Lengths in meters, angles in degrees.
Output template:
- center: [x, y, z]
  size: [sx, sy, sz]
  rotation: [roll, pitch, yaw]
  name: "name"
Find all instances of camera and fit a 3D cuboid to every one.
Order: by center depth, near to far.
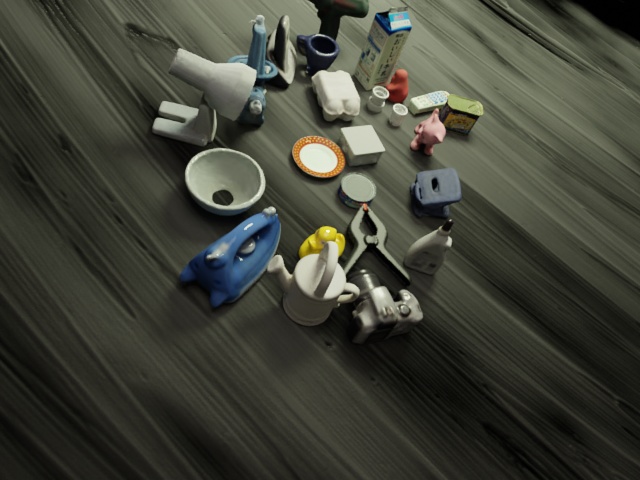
- center: [0.118, 0.121, 1.143]
  size: [0.143, 0.100, 0.136]
  rotation: [-8, 59, -23]
  name: "camera"

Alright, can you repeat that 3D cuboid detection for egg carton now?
- center: [0.041, -0.375, 1.481]
  size: [0.107, 0.069, 0.150]
  rotation: [-7, 59, -22]
  name: "egg carton"

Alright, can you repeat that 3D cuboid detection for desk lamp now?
- center: [-0.253, -0.309, 1.250]
  size: [0.203, 0.213, 0.118]
  rotation: [12, 54, -10]
  name: "desk lamp"

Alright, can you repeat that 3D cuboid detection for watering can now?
- center: [-0.011, 0.077, 1.073]
  size: [0.173, 0.194, 0.101]
  rotation: [-3, 57, -20]
  name: "watering can"

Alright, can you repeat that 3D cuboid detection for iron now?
- center: [-0.147, 0.004, 1.112]
  size: [0.118, 0.141, 0.259]
  rotation: [37, 53, 9]
  name: "iron"

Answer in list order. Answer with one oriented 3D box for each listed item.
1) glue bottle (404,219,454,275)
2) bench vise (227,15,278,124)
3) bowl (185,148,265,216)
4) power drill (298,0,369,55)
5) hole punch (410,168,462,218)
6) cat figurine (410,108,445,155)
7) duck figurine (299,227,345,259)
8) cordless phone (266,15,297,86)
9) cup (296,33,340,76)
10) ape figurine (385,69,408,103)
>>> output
- center: [0.243, 0.010, 1.215]
  size: [0.078, 0.173, 0.037]
  rotation: [20, 53, -3]
  name: "glue bottle"
- center: [-0.142, -0.394, 1.340]
  size: [0.122, 0.219, 0.207]
  rotation: [-15, 62, -26]
  name: "bench vise"
- center: [-0.204, -0.110, 1.215]
  size: [0.168, 0.074, 0.167]
  rotation: [9, 54, -12]
  name: "bowl"
- center: [0.009, -0.600, 1.539]
  size: [0.230, 0.208, 0.075]
  rotation: [-3, 57, -20]
  name: "power drill"
- center: [0.274, -0.116, 1.364]
  size: [0.101, 0.091, 0.108]
  rotation: [7, 55, -13]
  name: "hole punch"
- center: [0.286, -0.283, 1.466]
  size: [0.067, 0.117, 0.128]
  rotation: [20, 53, -3]
  name: "cat figurine"
- center: [0.011, 0.004, 1.198]
  size: [0.105, 0.086, 0.077]
  rotation: [-20, 64, -28]
  name: "duck figurine"
- center: [-0.092, -0.502, 1.454]
  size: [0.094, 0.185, 0.147]
  rotation: [12, 54, -10]
  name: "cordless phone"
- center: [-0.015, -0.490, 1.527]
  size: [0.118, 0.095, 0.092]
  rotation: [22, 53, -2]
  name: "cup"
- center: [0.212, -0.426, 1.558]
  size: [0.078, 0.092, 0.076]
  rotation: [-26, 67, -31]
  name: "ape figurine"
